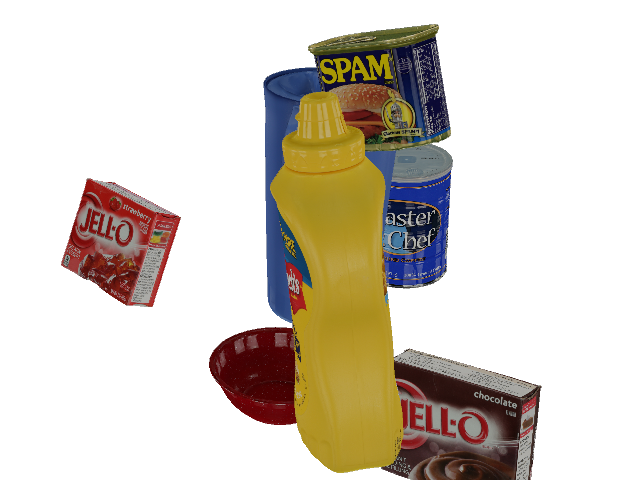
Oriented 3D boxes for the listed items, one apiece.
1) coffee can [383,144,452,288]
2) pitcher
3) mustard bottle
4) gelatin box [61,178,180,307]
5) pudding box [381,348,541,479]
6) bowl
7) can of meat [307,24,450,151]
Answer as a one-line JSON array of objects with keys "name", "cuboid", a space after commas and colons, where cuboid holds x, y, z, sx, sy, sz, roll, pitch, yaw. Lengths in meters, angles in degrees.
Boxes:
[{"name": "coffee can", "cuboid": [0.097, -0.031, 1.227, 0.103, 0.140, 0.103, -1, 28, 0]}, {"name": "pitcher", "cuboid": [0.003, -0.037, 1.033, 0.149, 0.243, 0.145, -9, 26, -26]}, {"name": "mustard bottle", "cuboid": [0.008, 0.017, 0.556, 0.058, 0.192, 0.096, -7, 23, -5]}, {"name": "gelatin box", "cuboid": [-0.153, 0.001, 0.809, 0.089, 0.073, 0.030, 26, 10, 38]}, {"name": "pudding box", "cuboid": [0.101, 0.137, 0.781, 0.114, 0.090, 0.039, 12, 19, 31]}, {"name": "bowl", "cuboid": [-0.047, 0.162, 1.222, 0.162, 0.055, 0.162, 2, 26, -1]}, {"name": "can of meat", "cuboid": [0.046, -0.115, 0.813, 0.102, 0.084, 0.057, 3, 22, 41]}]
